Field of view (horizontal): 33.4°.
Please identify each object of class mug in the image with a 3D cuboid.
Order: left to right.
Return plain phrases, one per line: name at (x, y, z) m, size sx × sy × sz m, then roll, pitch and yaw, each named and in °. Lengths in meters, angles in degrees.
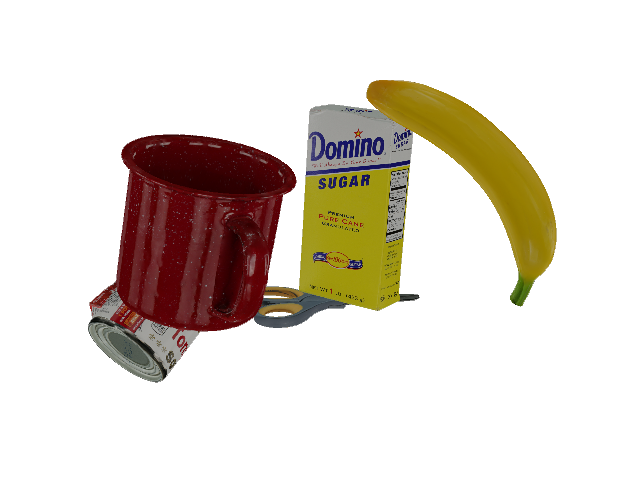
mug at (-0.059, 0.001, 0.567) m, size 0.093 × 0.081 × 0.117 m, roll -4°, pitch 26°, yaw -34°

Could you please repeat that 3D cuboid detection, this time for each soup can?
soup can at (-0.111, 0.042, 0.768) m, size 0.068 × 0.102 × 0.068 m, roll 27°, pitch -29°, yaw 16°

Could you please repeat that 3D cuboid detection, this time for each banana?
banana at (0.113, -0.048, 0.769) m, size 0.070 × 0.198 × 0.037 m, roll -35°, pitch -2°, yaw 13°

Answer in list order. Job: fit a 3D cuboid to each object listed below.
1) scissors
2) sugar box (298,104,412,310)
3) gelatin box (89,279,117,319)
scissors at (0.010, 0.075, 1.185) m, size 0.202 × 0.016 × 0.096 m, roll 3°, pitch 22°, yaw 2°
sugar box at (0.031, -0.032, 0.979) m, size 0.093 × 0.176 × 0.048 m, roll 12°, pitch 18°, yaw 33°
gelatin box at (-0.167, 0.057, 1.028) m, size 0.073 × 0.030 × 0.089 m, roll 11°, pitch 31°, yaw 22°
